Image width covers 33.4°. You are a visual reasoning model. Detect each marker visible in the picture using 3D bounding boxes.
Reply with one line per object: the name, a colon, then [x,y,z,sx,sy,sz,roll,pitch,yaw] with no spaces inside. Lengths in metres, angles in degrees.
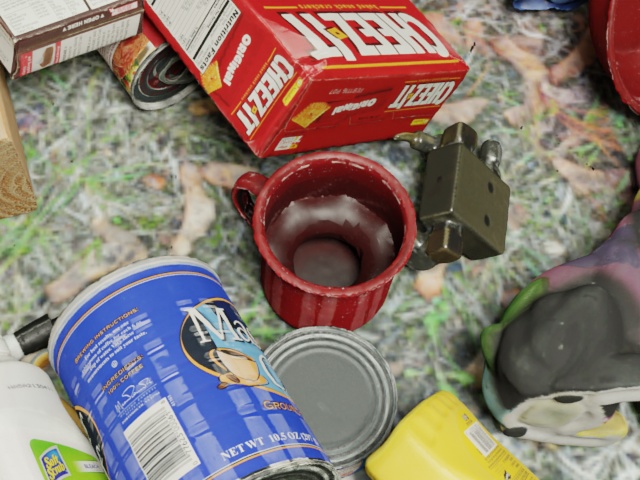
marker: [-0.205,0.076,0.621,0.121,0.020,0.020,-27,69,-17]

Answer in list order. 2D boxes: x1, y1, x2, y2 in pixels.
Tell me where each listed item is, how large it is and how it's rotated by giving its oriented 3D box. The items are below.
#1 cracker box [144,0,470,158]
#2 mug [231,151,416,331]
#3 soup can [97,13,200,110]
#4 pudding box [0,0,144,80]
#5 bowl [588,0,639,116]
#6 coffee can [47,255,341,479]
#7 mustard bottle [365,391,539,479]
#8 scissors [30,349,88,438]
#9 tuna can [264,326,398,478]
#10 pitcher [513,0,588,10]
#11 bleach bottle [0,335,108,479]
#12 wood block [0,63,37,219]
cracker box: [-0.027,-0.158,0.683,0.163,0.072,0.214,-14,59,-48]
mug: [-0.004,0.001,0.638,0.117,0.081,0.093,31,66,11]
soup can: [-0.123,-0.145,0.710,0.068,0.068,0.102,-32,70,-18]
pudding box: [-0.171,-0.160,0.639,0.089,0.039,0.113,-28,69,-27]
bowl: [0.234,-0.164,0.721,0.162,0.162,0.055,-32,36,-18]
coffee can: [-0.067,0.092,0.552,0.102,0.103,0.140,-25,56,-16]
mustard bottle: [0.113,0.165,0.562,0.192,0.096,0.058,43,103,15]
scissors: [-0.115,0.149,0.594,0.096,0.016,0.202,-34,71,-17]
tuna can: [0.001,0.095,0.619,0.086,0.034,0.086,2,64,-4]
pitcher: [0.137,-0.295,0.770,0.149,0.145,0.243,-30,66,-34]
bleach bottle: [-0.124,0.155,0.542,0.068,0.102,0.251,-36,68,10]
wood block: [-0.250,-0.115,0.674,0.090,0.090,0.206,-15,66,-10]
